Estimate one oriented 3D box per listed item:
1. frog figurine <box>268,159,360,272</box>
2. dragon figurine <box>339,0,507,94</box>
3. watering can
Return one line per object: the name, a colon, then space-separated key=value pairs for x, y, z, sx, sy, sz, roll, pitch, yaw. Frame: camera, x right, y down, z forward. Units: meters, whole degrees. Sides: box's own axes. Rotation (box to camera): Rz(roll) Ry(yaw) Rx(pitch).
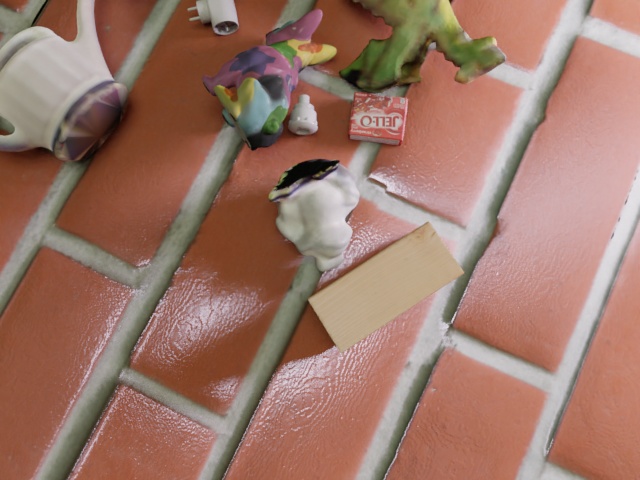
frog figurine: x=0.002 y=-0.040 z=0.792 sx=0.138 sy=0.124 sz=0.157 roll=-33 pitch=118 yaw=-11
dragon figurine: x=0.104 y=-0.363 z=0.837 sx=0.411 sy=0.122 sz=0.243 roll=19 pitch=90 yaw=14
watering can: x=-0.402 y=-0.272 z=0.826 sx=0.225 sy=0.103 sz=0.349 roll=36 pitch=84 yaw=6
